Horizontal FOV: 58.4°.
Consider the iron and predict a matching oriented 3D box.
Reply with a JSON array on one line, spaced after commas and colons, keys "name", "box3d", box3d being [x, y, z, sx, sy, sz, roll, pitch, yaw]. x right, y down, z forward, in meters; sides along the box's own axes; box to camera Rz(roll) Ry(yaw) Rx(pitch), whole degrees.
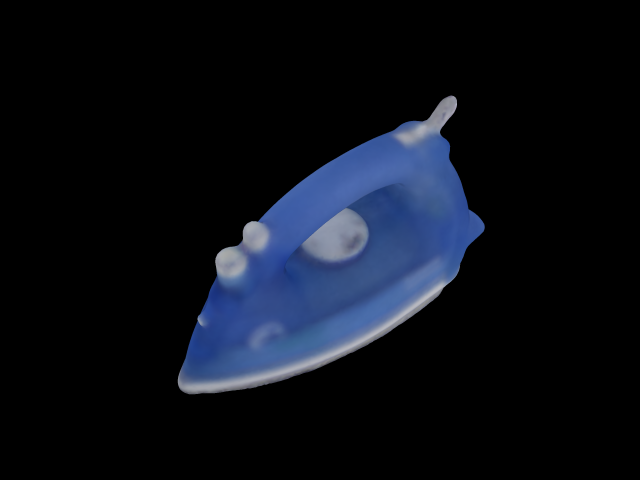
[{"name": "iron", "box3d": [0.004, 0.001, 0.400, 0.259, 0.141, 0.118, -33, 58, -24]}]
